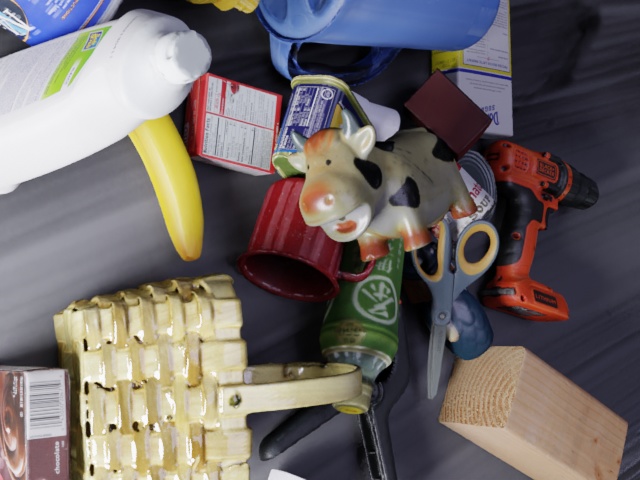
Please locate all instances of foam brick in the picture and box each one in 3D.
[{"bbox_3d":[0.128,-0.125,1.076,0.078,0.053,0.051,45,91,5],"label":"foam brick"}]

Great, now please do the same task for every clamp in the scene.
[{"bbox_3d":[0.030,0.145,1.007,0.164,0.036,0.210,26,66,-31],"label":"clamp"}]

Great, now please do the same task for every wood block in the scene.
[{"bbox_3d":[0.234,0.196,1.151,0.205,0.091,0.090,34,65,-34],"label":"wood block"}]

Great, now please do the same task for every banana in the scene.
[{"bbox_3d":[-0.141,-0.075,0.869,0.197,0.037,0.069,59,45,-27],"label":"banana"}]

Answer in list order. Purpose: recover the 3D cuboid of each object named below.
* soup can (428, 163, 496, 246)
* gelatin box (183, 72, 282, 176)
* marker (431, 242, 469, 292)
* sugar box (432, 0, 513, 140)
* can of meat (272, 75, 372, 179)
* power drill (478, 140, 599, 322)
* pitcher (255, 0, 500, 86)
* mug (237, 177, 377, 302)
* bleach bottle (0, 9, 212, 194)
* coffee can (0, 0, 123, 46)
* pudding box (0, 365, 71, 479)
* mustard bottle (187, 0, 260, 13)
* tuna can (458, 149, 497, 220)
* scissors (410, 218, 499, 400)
[{"bbox_3d":[0.115,-0.050,1.056,0.102,0.069,0.068,45,56,-3],"label":"soup can"},{"bbox_3d":[-0.077,-0.100,0.936,0.089,0.030,0.073,11,81,-42],"label":"gelatin box"},{"bbox_3d":[0.145,0.051,1.130,0.020,0.020,0.121,-48,117,-33],"label":"marker"},{"bbox_3d":[0.163,-0.200,1.150,0.093,0.048,0.176,2,89,-41],"label":"sugar box"},{"bbox_3d":[0.003,-0.087,0.970,0.102,0.058,0.084,50,50,-55],"label":"can of meat"},{"bbox_3d":[0.248,-0.006,1.203,0.184,0.057,0.187,16,73,-36],"label":"power drill"},{"bbox_3d":[0.057,-0.233,1.014,0.242,0.149,0.145,-2,73,-45],"label":"pitcher"},{"bbox_3d":[-0.006,0.001,0.942,0.093,0.117,0.081,91,15,-64],"label":"mug"},{"bbox_3d":[-0.161,-0.093,0.711,0.068,0.251,0.102,36,64,-34],"label":"bleach bottle"},{"bbox_3d":[-0.220,-0.208,0.767,0.140,0.103,0.102,33,66,-35],"label":"coffee can"},{"bbox_3d":[-0.213,0.146,0.754,0.039,0.090,0.113,5,83,-43],"label":"pudding box"},{"bbox_3d":[-0.122,-0.245,0.862,0.191,0.096,0.058,33,65,-36],"label":"mustard bottle"},{"bbox_3d":[0.148,-0.052,1.131,0.085,0.034,0.086,4,84,-42],"label":"tuna can"},{"bbox_3d":[0.136,0.061,1.044,0.096,0.016,0.202,-15,115,-4],"label":"scissors"}]
